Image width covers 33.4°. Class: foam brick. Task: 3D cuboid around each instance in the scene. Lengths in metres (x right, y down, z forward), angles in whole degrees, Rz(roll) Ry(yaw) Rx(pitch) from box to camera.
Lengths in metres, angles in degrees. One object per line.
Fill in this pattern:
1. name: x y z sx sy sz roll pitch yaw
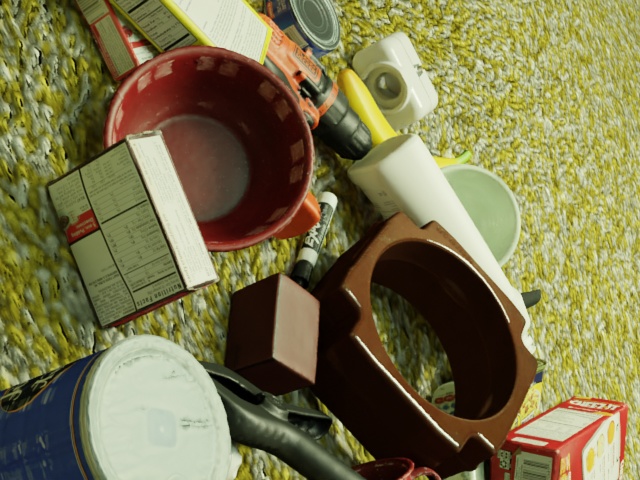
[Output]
1. foam brick: -0.037 0.076 0.842 0.051 0.053 0.078 36 45 -39

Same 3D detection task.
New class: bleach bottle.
1. bleach bottle: 0.130 0.014 1.054 0.068 0.103 0.251 -38 101 -10

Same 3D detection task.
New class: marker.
1. marker: -0.006 0.001 0.962 0.020 0.020 0.121 49 37 -26

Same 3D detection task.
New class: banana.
1. banana: 0.079 -0.104 1.119 0.197 0.037 0.069 29 70 -36

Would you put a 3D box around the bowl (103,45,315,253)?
1. bowl: -0.088 -0.063 0.813 0.162 0.055 0.162 5 74 -18

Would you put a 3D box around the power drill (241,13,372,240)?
1. power drill: -0.025 -0.092 0.959 0.184 0.057 0.187 42 38 -28

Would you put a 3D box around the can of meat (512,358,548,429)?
1. can of meat: 0.185 0.165 1.076 0.101 0.058 0.084 -8 105 -56

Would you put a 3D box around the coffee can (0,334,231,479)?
1. coffee can: -0.135 0.121 0.594 0.102 0.141 0.103 32 47 -42

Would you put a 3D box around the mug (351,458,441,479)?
1. mug: 0.052 0.222 0.838 0.117 0.093 0.081 -21 93 -29

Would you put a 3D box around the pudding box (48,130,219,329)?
1. pudding box: -0.128 -0.006 0.726 0.039 0.090 0.113 -21 88 -56

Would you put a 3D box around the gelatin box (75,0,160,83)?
1. gelatin box: -0.152 -0.174 0.851 0.089 0.030 0.073 64 31 -4

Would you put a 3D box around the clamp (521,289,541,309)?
1. clamp: 0.180 0.058 1.175 0.164 0.036 0.209 56 37 -17

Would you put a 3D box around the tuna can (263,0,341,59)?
1. tuna can: -0.017 -0.221 1.067 0.086 0.034 0.086 32 46 -42

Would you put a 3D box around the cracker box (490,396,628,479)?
1. cracker box: 0.237 0.257 1.062 0.213 0.072 0.164 -7 102 -57

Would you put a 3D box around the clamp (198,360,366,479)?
1. clamp: -0.035 0.138 0.776 0.171 0.039 0.120 28 4 -33

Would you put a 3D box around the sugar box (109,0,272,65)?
1. sugar box: -0.115 -0.194 0.845 0.176 0.048 0.093 43 36 -27
